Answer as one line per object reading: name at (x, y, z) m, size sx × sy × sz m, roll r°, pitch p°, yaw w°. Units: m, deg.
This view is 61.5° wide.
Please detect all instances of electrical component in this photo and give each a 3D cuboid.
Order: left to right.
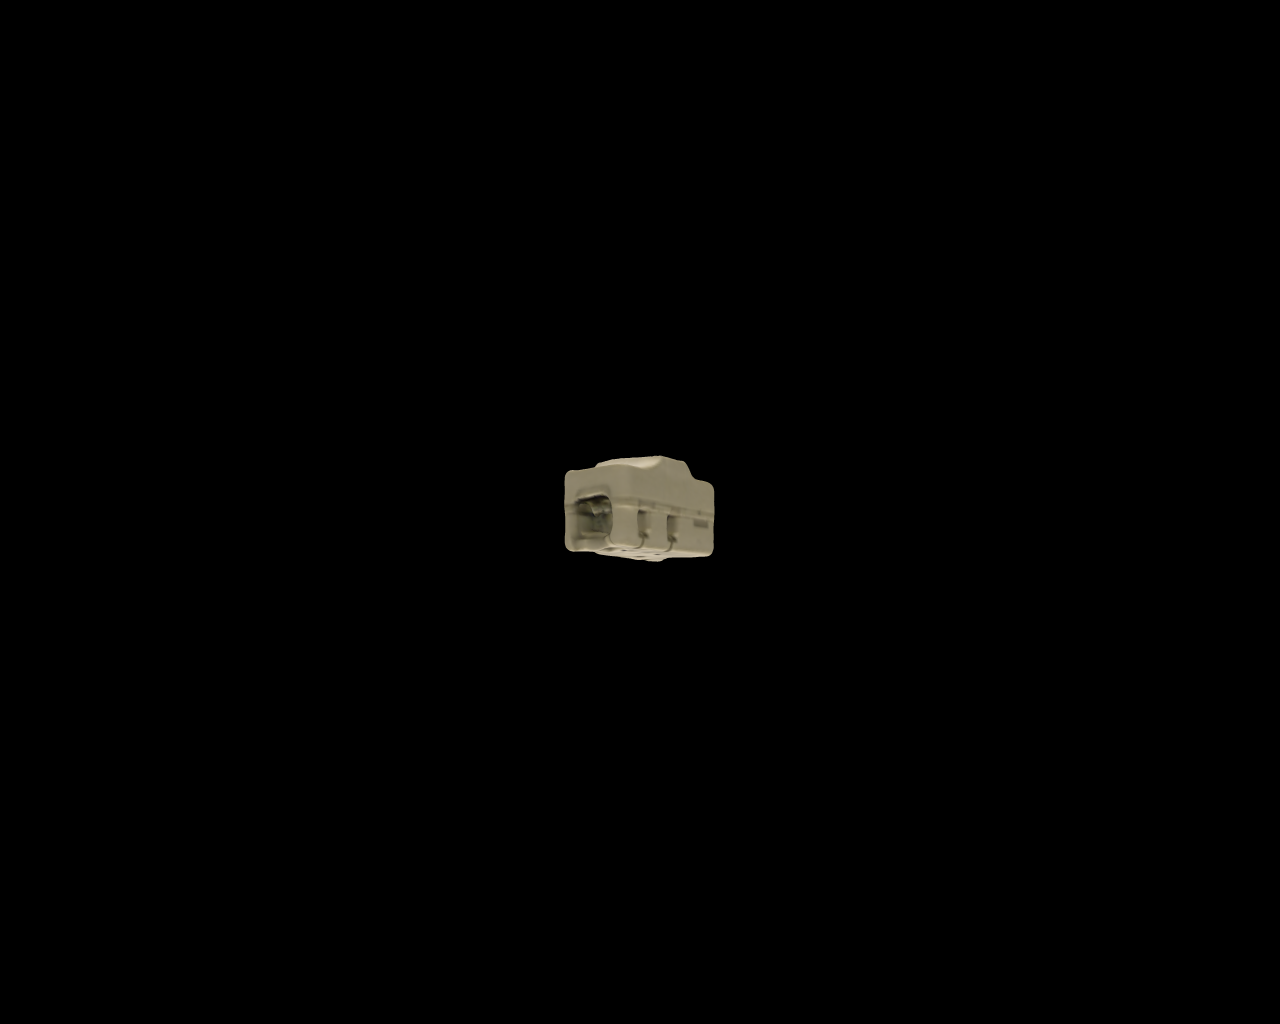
electrical component at (0.001, -0.003, 0.650) m, size 0.050 × 0.055 × 0.089 m, roll -7°, pitch -11°, yaw 39°
